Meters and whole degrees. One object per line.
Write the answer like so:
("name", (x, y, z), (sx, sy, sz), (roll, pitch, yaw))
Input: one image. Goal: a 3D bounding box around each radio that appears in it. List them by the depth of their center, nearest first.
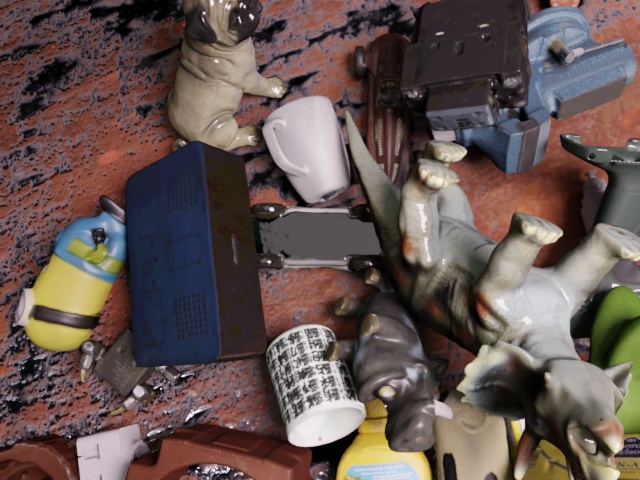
("radio", (-0.141, 0.022, 0.585), (0.131, 0.073, 0.229), (-17, 73, 30))

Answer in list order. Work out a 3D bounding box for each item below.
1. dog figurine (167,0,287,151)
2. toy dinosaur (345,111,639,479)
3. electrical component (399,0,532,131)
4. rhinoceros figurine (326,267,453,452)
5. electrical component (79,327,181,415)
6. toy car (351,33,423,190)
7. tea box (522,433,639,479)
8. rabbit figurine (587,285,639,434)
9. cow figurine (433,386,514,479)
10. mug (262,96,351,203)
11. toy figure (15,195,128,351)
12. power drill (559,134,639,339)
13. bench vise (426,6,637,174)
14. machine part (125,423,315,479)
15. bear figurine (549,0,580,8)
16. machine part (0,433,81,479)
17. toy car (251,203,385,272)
("dog figurine", (-0.129, -0.186, 0.591), (0.121, 0.190, 0.172), (25, 83, 12))
("toy dinosaur", (0.128, 0.032, 0.488), (0.405, 0.131, 0.192), (46, 127, 47))
("electrical component", (0.140, -0.168, 0.515), (0.115, 0.058, 0.134), (-3, 68, 30))
("rhinoceros figurine", (0.068, 0.112, 0.520), (0.112, 0.190, 0.073), (33, 118, -20))
("electrical component", (-0.218, 0.144, 0.602), (0.102, 0.045, 0.078), (43, 87, 14))
("toy car", (0.081, -0.149, 0.628), (0.089, 0.053, 0.202), (3, 77, 5))
("tea box", (0.256, 0.208, 0.414), (0.170, 0.068, 0.098), (-20, 100, 42))
("rabbit figurine", (0.296, 0.125, 0.466), (0.170, 0.121, 0.159), (-18, 102, 2))
("cow figurine", (0.146, 0.233, 0.495), (0.086, 0.127, 0.195), (-6, 75, 11))
("mug", (-0.013, -0.097, 0.602), (0.081, 0.109, 0.107), (-26, 84, 29))
("toy figure", (-0.272, 0.040, 0.616), (0.089, 0.082, 0.180), (30, 80, 14))
("power drill", (0.257, 0.005, 0.521), (0.232, 0.086, 0.207), (2, 106, 3))
("bench vise", (0.201, -0.187, 0.593), (0.224, 0.128, 0.241), (-28, 55, 10))
("machine part", (-0.091, 0.293, 0.520), (0.201, 0.087, 0.201), (6, 83, 14))
("bear figurine", (0.229, -0.354, 0.618), (0.196, 0.132, 0.120), (34, 90, 19))
("machine part", (-0.318, 0.300, 0.575), (0.179, 0.056, 0.179), (-2, 78, 7))
("toy car", (-0.001, -0.002, 0.604), (0.202, 0.056, 0.073), (1, 84, 9))
